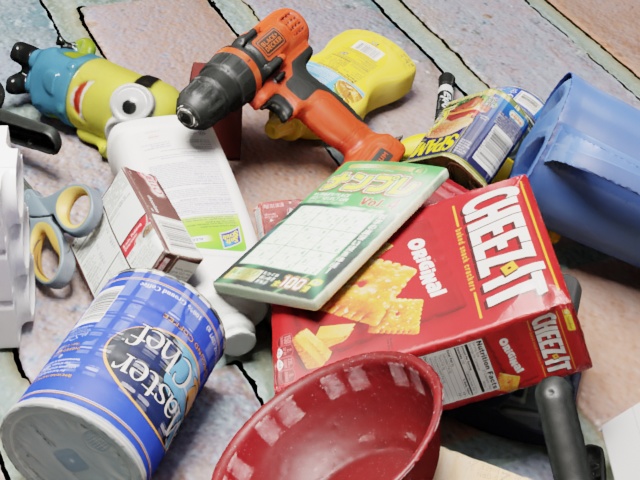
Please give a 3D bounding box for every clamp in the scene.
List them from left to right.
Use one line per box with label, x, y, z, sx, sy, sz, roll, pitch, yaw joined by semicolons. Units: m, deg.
clamp;-0.344;-0.108;0.986;0.164;0.036;0.210;-23;41;-18
clamp;0.171;0.177;0.698;0.039;0.120;0.171;-21;38;21

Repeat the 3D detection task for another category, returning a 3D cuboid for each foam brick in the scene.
foam brick;-0.099;-0.124;1.021;0.051;0.078;0.053;3;41;-3

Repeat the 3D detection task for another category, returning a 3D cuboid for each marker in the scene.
marker;0.131;-0.141;1.124;0.020;0.020;0.121;10;41;2

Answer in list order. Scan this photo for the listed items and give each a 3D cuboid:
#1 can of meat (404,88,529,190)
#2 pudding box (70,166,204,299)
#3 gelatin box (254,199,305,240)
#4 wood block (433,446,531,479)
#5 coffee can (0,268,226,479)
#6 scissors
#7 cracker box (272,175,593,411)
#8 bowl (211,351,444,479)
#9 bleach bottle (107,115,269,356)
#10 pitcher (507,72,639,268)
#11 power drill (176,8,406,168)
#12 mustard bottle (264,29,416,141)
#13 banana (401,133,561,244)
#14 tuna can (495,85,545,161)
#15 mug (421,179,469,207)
can of meat;0.132;-0.084;0.966;0.057;0.102;0.084;42;72;-18
pudding box;-0.149;0.010;0.847;0.039;0.090;0.114;18;27;-41
gelatin box;-0.006;0.001;0.900;0.089;0.030;0.073;-7;81;-16
wood block;0.068;0.234;0.624;0.090;0.091;0.205;18;42;12
coffee can;-0.138;0.102;0.734;0.103;0.103;0.140;17;41;10
scissors;-0.232;-0.042;0.910;0.016;0.096;0.202;27;25;-44
cracker box;0.071;0.048;0.784;0.214;0.072;0.164;-18;34;11
bowl;0.013;0.141;0.652;0.162;0.055;0.162;-27;23;12
bleach bottle;-0.108;-0.004;0.895;0.102;0.068;0.251;-9;46;-16
pitcher;0.287;-0.034;0.913;0.243;0.145;0.149;25;49;0
power drill;-0.022;-0.105;0.961;0.187;0.057;0.184;47;49;-7
mustard bottle;0.010;-0.150;1.084;0.096;0.058;0.191;34;46;19
banana;0.152;-0.059;1.024;0.198;0.037;0.069;27;73;24
tuna can;0.185;-0.106;1.041;0.086;0.086;0.033;28;45;21
mug;0.107;-0.012;0.926;0.082;0.093;0.117;35;24;34
